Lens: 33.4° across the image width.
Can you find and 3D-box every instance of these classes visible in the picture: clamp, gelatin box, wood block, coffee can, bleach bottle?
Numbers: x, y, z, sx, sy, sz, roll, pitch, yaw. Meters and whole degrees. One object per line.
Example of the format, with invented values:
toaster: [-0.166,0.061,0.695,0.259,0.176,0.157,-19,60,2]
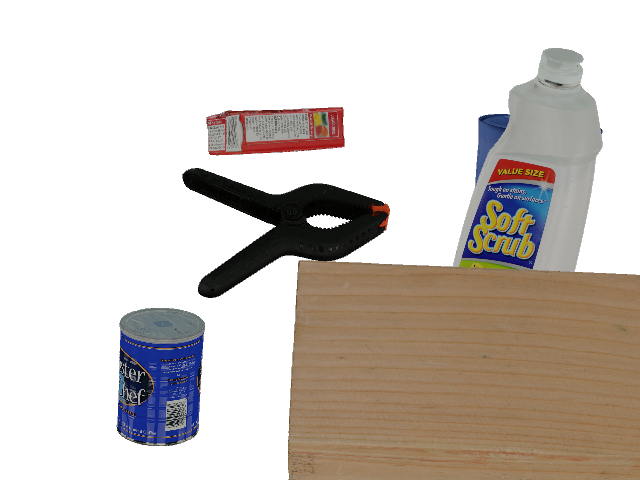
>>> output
clamp: [-0.034,-0.009,1.062,0.210,0.164,0.036,1,-42,-6]
gelatin box: [-0.033,-0.075,0.735,0.073,0.030,0.089,-5,5,-20]
wood block: [0.089,0.071,0.513,0.206,0.091,0.090,2,-26,0]
coffee can: [-0.196,0.165,1.307,0.103,0.140,0.103,4,17,-2]
bleach bottle: [0.156,-0.029,0.824,0.067,0.251,0.103,-23,42,-37]

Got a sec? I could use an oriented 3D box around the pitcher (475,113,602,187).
pitcher: [0.228,-0.015,1.181,0.149,0.243,0.145,-6,18,-34]
